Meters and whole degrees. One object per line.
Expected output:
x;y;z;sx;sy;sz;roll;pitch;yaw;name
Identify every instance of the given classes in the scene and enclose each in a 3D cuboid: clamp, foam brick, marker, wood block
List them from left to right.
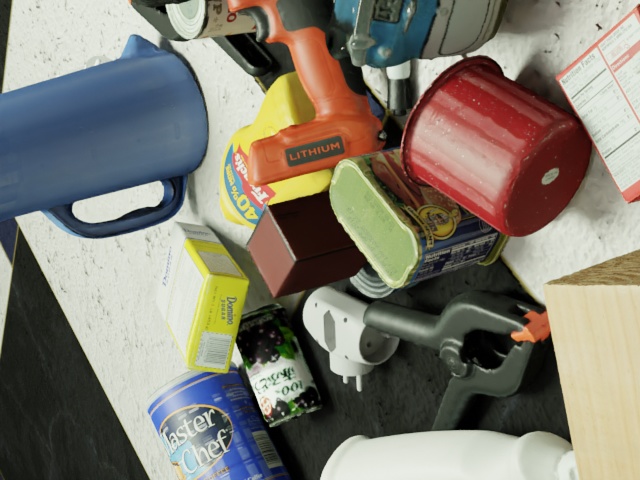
-0.111;-0.219;0.966;0.210;0.036;0.164;-2;101;54;clamp
-0.005;0.001;0.796;0.053;0.078;0.051;61;146;24;foam brick
0.055;-0.148;0.760;0.020;0.020;0.121;21;121;52;marker
0.097;0.073;0.766;0.120;0.039;0.172;50;141;4;clamp
0.201;0.112;0.584;0.090;0.090;0.206;-3;100;57;wood block

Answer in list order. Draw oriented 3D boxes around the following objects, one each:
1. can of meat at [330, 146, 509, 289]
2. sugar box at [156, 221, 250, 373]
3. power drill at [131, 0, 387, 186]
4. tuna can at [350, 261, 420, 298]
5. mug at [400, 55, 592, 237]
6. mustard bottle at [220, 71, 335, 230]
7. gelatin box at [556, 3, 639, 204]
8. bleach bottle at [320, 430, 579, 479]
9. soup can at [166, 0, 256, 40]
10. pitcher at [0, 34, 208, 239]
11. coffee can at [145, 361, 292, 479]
0.066;-0.020;0.738;0.102;0.083;0.057;54;142;29;can of meat
-0.115;0.050;1.017;0.176;0.048;0.093;-132;55;-68;sugar box
-0.037;-0.137;0.769;0.057;0.184;0.187;-95;-9;-80;power drill
0.048;-0.001;0.820;0.086;0.033;0.086;29;127;48;tuna can
0.113;-0.048;0.663;0.082;0.093;0.117;39;164;36;mug
-0.039;-0.059;0.906;0.096;0.058;0.192;63;147;9;mustard bottle
0.181;-0.076;0.591;0.089;0.030;0.073;65;148;14;gelatin box
0.104;0.175;0.767;0.102;0.068;0.251;45;146;-10;bleach bottle
-0.063;-0.197;0.841;0.069;0.102;0.068;28;125;49;soup can
-0.236;-0.086;1.021;0.149;0.242;0.145;51;140;21;pitcher
-0.101;0.207;1.072;0.140;0.102;0.103;61;145;19;coffee can
